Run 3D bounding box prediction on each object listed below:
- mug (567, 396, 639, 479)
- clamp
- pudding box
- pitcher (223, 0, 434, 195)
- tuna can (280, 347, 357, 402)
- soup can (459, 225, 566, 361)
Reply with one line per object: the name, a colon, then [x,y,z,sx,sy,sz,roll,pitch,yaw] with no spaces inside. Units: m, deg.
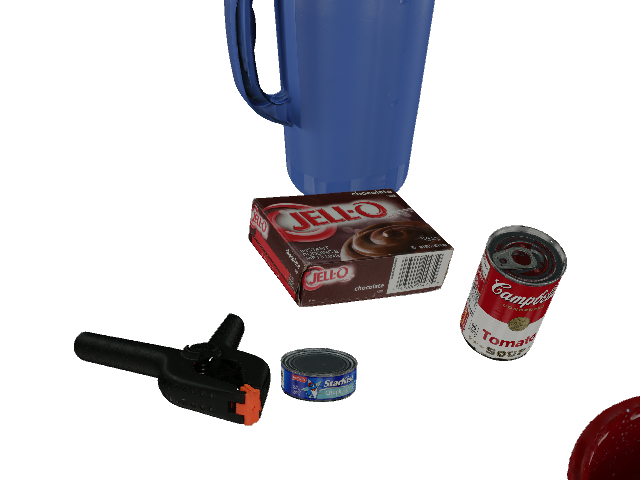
mug: [0.139,0.114,0.363,0.117,0.081,0.093,5,37,8]
clamp: [-0.097,0.106,0.922,0.164,0.036,0.210,-9,17,-36]
pudding box: [0.019,0.002,0.724,0.113,0.039,0.090,-4,32,-27]
pitcher: [0.015,-0.145,0.864,0.149,0.243,0.145,12,43,12]
tuna can: [-0.002,0.149,1.189,0.086,0.034,0.086,2,14,-1]
soup can: [0.163,0.046,0.915,0.068,0.102,0.068,6,44,-6]
